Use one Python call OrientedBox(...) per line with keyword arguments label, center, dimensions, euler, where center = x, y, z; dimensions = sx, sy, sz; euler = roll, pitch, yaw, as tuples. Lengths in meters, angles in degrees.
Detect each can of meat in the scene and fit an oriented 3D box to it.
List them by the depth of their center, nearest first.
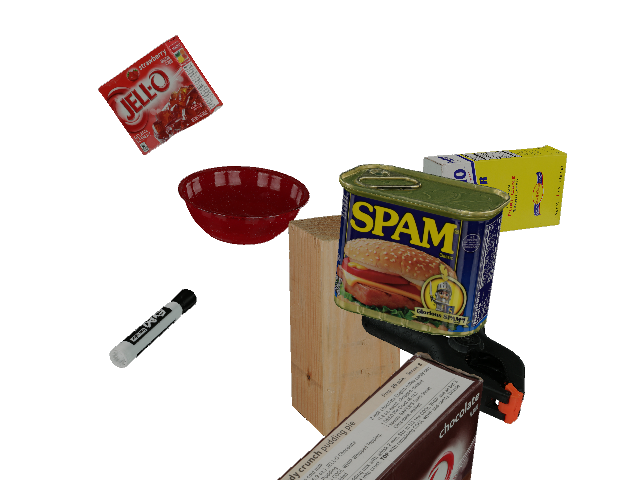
OrientedBox(label="can of meat", center=(0.059, 0.006, 0.659), dimensions=(0.102, 0.084, 0.057), euler=(15, 22, 25))

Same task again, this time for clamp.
OrientedBox(label="clamp", center=(0.128, 0.094, 0.925), dimensions=(0.120, 0.039, 0.172), euler=(-18, 38, -28))

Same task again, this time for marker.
OrientedBox(label="marker", center=(-0.147, 0.076, 0.960), dimensions=(0.020, 0.020, 0.121), euler=(0, 24, 28))

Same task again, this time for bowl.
OrientedBox(label="bowl", center=(-0.096, -0.038, 1.317), dimensions=(0.162, 0.055, 0.162), euler=(4, 25, -2))

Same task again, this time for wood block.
OrientedBox(label="wood block", center=(0.024, 0.084, 1.104), dimensions=(0.090, 0.206, 0.091), euler=(-7, 17, -23))

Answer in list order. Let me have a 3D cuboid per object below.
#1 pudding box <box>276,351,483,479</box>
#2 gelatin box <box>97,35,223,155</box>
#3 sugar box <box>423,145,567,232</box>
OrientedBox(label="pudding box", center=(0.024, 0.114, 0.454), dimensions=(0.039, 0.090, 0.113), euler=(23, 39, 28))
OrientedBox(label="gelatin box", center=(-0.142, -0.127, 0.942), dimensions=(0.089, 0.073, 0.030), euler=(-26, 14, 31))
OrientedBox(label="sugar box", center=(0.204, -0.057, 1.255), dimensions=(0.176, 0.093, 0.048), euler=(-9, 21, -26))
